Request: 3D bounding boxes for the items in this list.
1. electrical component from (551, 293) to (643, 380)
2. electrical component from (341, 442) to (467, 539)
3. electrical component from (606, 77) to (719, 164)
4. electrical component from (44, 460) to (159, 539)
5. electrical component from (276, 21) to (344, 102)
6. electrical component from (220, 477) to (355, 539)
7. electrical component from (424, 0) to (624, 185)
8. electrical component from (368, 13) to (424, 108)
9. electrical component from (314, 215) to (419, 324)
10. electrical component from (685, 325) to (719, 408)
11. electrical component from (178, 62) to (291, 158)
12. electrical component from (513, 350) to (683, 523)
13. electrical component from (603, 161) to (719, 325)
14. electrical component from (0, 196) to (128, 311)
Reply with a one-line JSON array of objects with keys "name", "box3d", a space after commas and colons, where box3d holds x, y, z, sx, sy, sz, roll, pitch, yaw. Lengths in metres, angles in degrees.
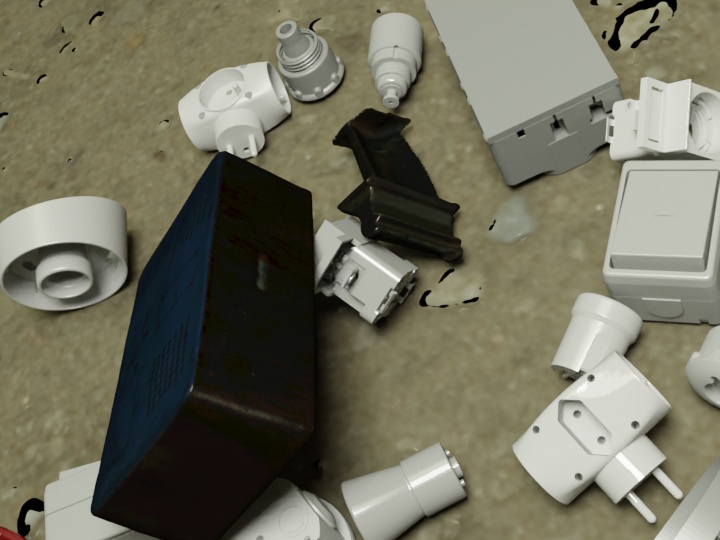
[{"name": "electrical component", "box3d": [0.135, 0.042, 0.617, 0.040, 0.040, 0.046, 20, 75, 34]}, {"name": "electrical component", "box3d": [0.028, 0.127, 0.613, 0.065, 0.044, 0.044, -28, 51, 1]}, {"name": "electrical component", "box3d": [0.189, -0.085, 0.652, 0.064, 0.081, 0.042, -6, 77, 56]}, {"name": "electrical component", "box3d": [-0.151, 0.153, 0.668, 0.096, 0.061, 0.061, -23, 52, 11]}, {"name": "electrical component", "box3d": [-0.044, -0.163, 0.823, 0.048, 0.062, 0.048, -13, 55, 18]}, {"name": "electrical component", "box3d": [-0.047, 0.163, 0.618, 0.080, 0.051, 0.080, -13, 55, 18]}, {"name": "electrical component", "box3d": [0.112, -0.140, 0.732, 0.089, 0.061, 0.150, -25, 52, 9]}, {"name": "electrical component", "box3d": [0.026, -0.154, 0.798, 0.040, 0.040, 0.078, -8, 56, 21]}, {"name": "electrical component", "box3d": [0.000, 0.000, 0.688, 0.064, 0.081, 0.042, 35, 108, 12]}, {"name": "electrical component", "box3d": [0.207, 0.043, 0.578, 0.048, 0.048, 0.062, 17, 61, 33]}, {"name": "electrical component", "box3d": [-0.094, -0.113, 0.826, 0.077, 0.044, 0.079, -21, 53, 12]}, {"name": "electrical component", "box3d": [0.136, 0.097, 0.574, 0.077, 0.043, 0.079, -45, 69, 10]}, {"name": "electrical component", "box3d": [0.181, -0.024, 0.623, 0.062, 0.061, 0.096, 3, 61, 27]}, {"name": "electrical component", "box3d": [-0.219, -0.015, 0.792, 0.099, 0.099, 0.064, -23, 58, 11]}]
